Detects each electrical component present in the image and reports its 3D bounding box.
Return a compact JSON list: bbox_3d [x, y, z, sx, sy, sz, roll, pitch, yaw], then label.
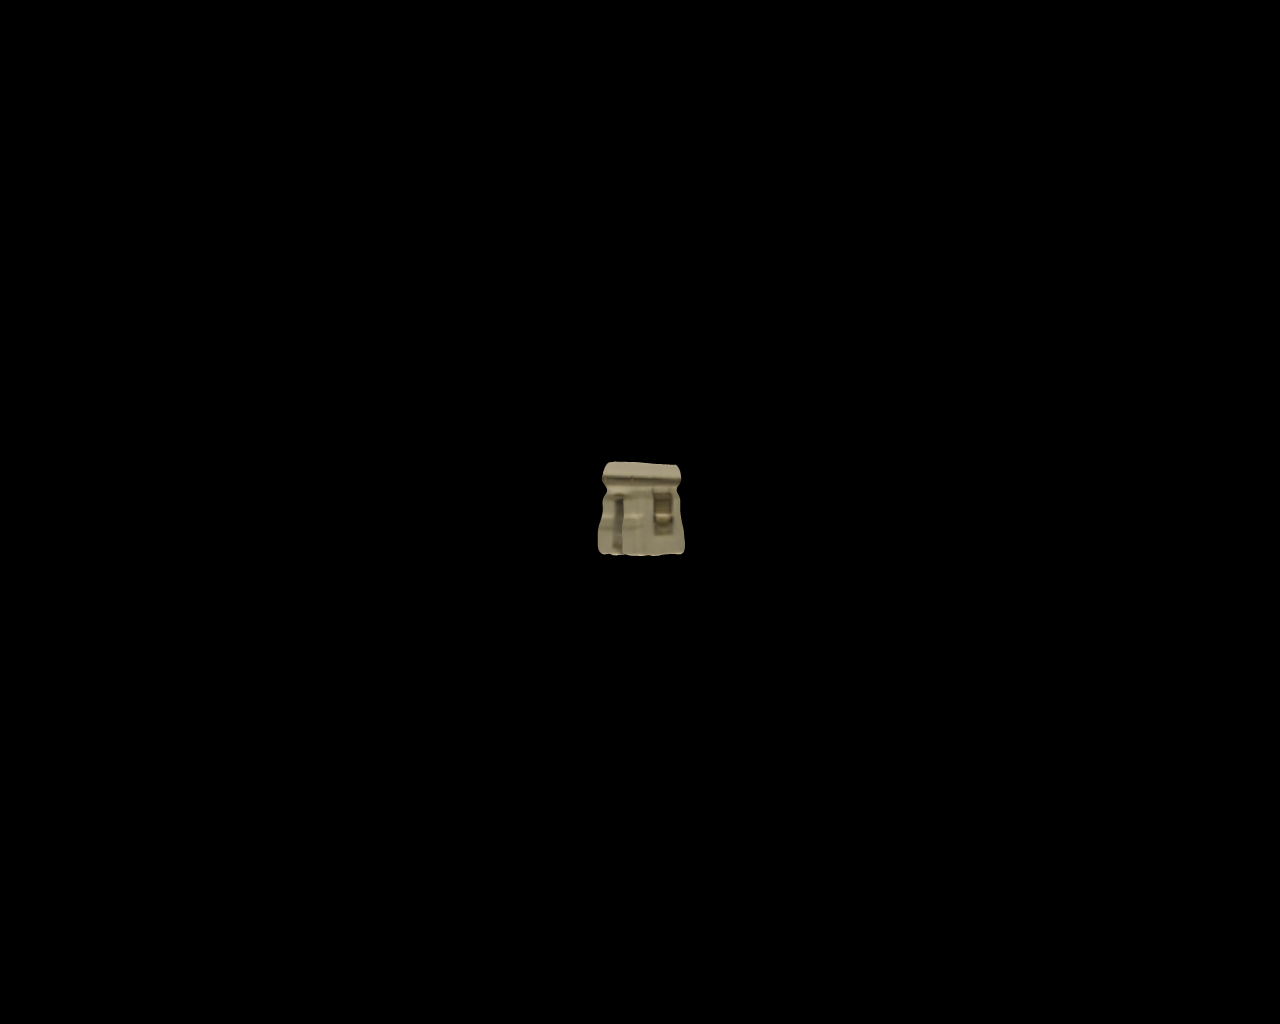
[{"bbox_3d":[0.001,-0.003,0.650,0.048,0.055,0.066,0,0,-39],"label":"electrical component"}]
